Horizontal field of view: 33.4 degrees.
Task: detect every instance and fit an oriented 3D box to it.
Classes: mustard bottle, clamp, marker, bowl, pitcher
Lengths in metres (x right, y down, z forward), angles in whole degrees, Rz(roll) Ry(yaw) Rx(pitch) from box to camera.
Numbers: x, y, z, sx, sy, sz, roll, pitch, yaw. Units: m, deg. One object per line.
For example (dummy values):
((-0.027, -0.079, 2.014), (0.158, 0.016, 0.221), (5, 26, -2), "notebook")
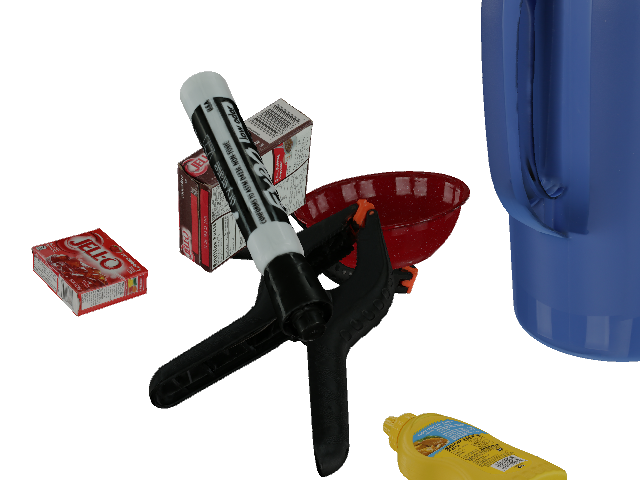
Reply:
((0.130, 0.210, 1.013), (0.096, 0.058, 0.192), (-15, 24, -37), "mustard bottle")
((-0.002, 0.051, 0.598), (0.120, 0.171, 0.039), (29, -25, 24), "clamp")
((-0.024, -0.014, 0.376), (0.020, 0.121, 0.020), (-17, -37, -13), "marker")
((0.059, -0.014, 0.981), (0.162, 0.055, 0.162), (-8, 20, 2), "bowl")
((0.002, 0.010, 1.168), (0.210, 0.036, 0.164), (27, 36, 16), "clamp")
((0.150, -0.060, 0.557), (0.149, 0.243, 0.145), (-3, 23, 1), "pitcher")

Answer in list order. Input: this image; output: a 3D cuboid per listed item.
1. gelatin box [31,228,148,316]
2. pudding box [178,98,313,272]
((-0.213, 0.027, 0.984), (0.073, 0.030, 0.089), (-18, 40, -36), "gelatin box")
((-0.056, -0.041, 0.802), (0.039, 0.090, 0.113), (36, 52, 26), "pudding box")
